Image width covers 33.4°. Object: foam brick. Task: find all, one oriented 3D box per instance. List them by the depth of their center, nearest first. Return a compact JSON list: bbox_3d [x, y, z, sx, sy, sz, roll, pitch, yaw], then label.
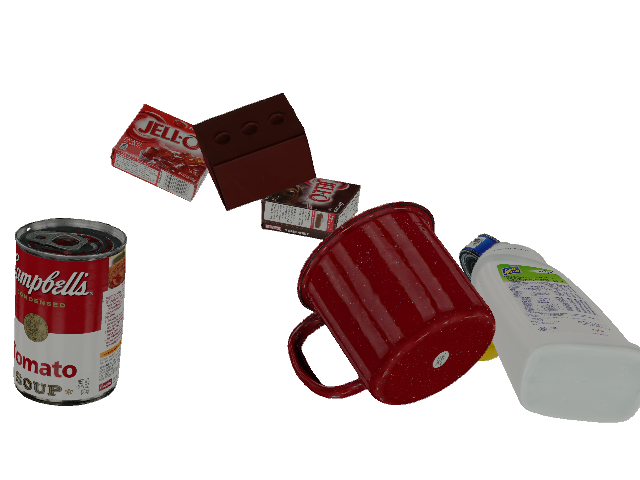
[{"bbox_3d":[-0.050,-0.068,0.822,0.078,0.051,0.053,-21,47,-7],"label":"foam brick"}]

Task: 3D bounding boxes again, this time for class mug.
[{"bbox_3d":[0.036,0.045,0.607,0.117,0.081,0.093,-33,-33,-1],"label":"mug"}]

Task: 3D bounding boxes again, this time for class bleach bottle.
[{"bbox_3d":[0.191,0.061,0.915,0.102,0.068,0.251,6,21,-5],"label":"bleach bottle"}]

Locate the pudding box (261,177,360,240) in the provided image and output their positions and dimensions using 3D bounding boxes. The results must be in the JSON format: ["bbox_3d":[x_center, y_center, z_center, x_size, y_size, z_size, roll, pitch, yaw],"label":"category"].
[{"bbox_3d":[-0.010,-0.039,1.206,0.090,0.039,0.113,10,24,12],"label":"pudding box"}]

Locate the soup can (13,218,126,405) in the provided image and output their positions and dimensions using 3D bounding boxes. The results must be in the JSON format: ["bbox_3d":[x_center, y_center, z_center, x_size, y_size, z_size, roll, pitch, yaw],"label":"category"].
[{"bbox_3d":[-0.160,0.044,0.676,0.068,0.102,0.068,6,19,-2],"label":"soup can"}]

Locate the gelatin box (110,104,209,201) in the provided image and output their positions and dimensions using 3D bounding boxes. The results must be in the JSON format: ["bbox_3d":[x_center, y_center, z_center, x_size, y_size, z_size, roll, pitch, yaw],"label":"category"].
[{"bbox_3d":[-0.150,-0.088,1.047,0.089,0.073,0.030,25,-42,0],"label":"gelatin box"}]

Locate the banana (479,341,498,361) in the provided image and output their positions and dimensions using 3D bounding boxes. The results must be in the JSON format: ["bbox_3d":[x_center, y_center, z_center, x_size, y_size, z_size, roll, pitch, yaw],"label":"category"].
[{"bbox_3d":[0.122,0.083,1.109,0.069,0.037,0.198,5,18,-39],"label":"banana"}]

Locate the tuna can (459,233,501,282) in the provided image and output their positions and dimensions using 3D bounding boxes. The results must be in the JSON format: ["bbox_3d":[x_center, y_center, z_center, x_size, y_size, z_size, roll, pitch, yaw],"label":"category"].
[{"bbox_3d":[0.207,0.036,1.286,0.033,0.086,0.086,-37,11,-15],"label":"tuna can"}]
